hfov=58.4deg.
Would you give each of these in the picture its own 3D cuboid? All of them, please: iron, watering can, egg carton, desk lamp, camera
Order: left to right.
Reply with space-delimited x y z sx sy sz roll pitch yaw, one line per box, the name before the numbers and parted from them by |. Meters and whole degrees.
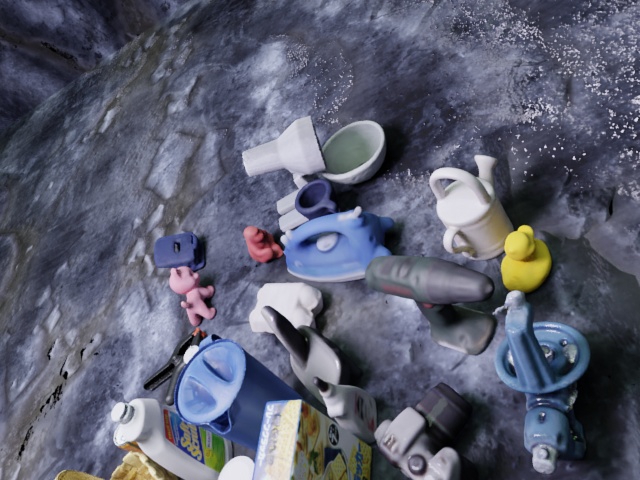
egg carton | -0.067 0.138 1.128 0.149 0.070 0.107 -5 53 34
desk lamp | -0.056 -0.146 1.247 0.203 0.214 0.117 -28 44 16
iron | 0.010 0.004 1.126 0.257 0.142 0.118 -15 49 28
camera | 0.162 0.278 0.813 0.137 0.101 0.142 -49 42 -7
watering can | 0.249 -0.064 0.961 0.100 0.195 0.173 -9 51 32

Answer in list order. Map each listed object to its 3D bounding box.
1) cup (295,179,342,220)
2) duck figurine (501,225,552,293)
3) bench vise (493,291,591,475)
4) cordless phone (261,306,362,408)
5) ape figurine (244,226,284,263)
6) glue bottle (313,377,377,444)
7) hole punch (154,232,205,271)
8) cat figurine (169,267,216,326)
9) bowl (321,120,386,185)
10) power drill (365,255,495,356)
cup | 0.014 -0.065 1.217 0.092 0.095 0.117 -51 42 -10
duck figurine | 0.320 0.026 0.914 0.077 0.086 0.105 8 61 41
bench vise | 0.285 0.171 0.719 0.121 0.220 0.207 -25 44 19
cordless phone | -0.027 0.191 0.966 0.094 0.186 0.147 -50 42 -8
ape figurine | -0.134 0.004 1.274 0.076 0.092 0.078 -16 48 27
glue bottle | 0.036 0.250 0.878 0.037 0.174 0.078 -21 46 22
hole punch | -0.346 0.029 1.415 0.101 0.091 0.108 -31 43 13
cat figurine | -0.297 0.113 1.287 0.067 0.118 0.127 -31 43 13
bowl | 0.083 -0.181 1.276 0.167 0.075 0.167 -20 46 23
power drill | 0.186 0.092 0.869 0.228 0.209 0.076 12 64 43
